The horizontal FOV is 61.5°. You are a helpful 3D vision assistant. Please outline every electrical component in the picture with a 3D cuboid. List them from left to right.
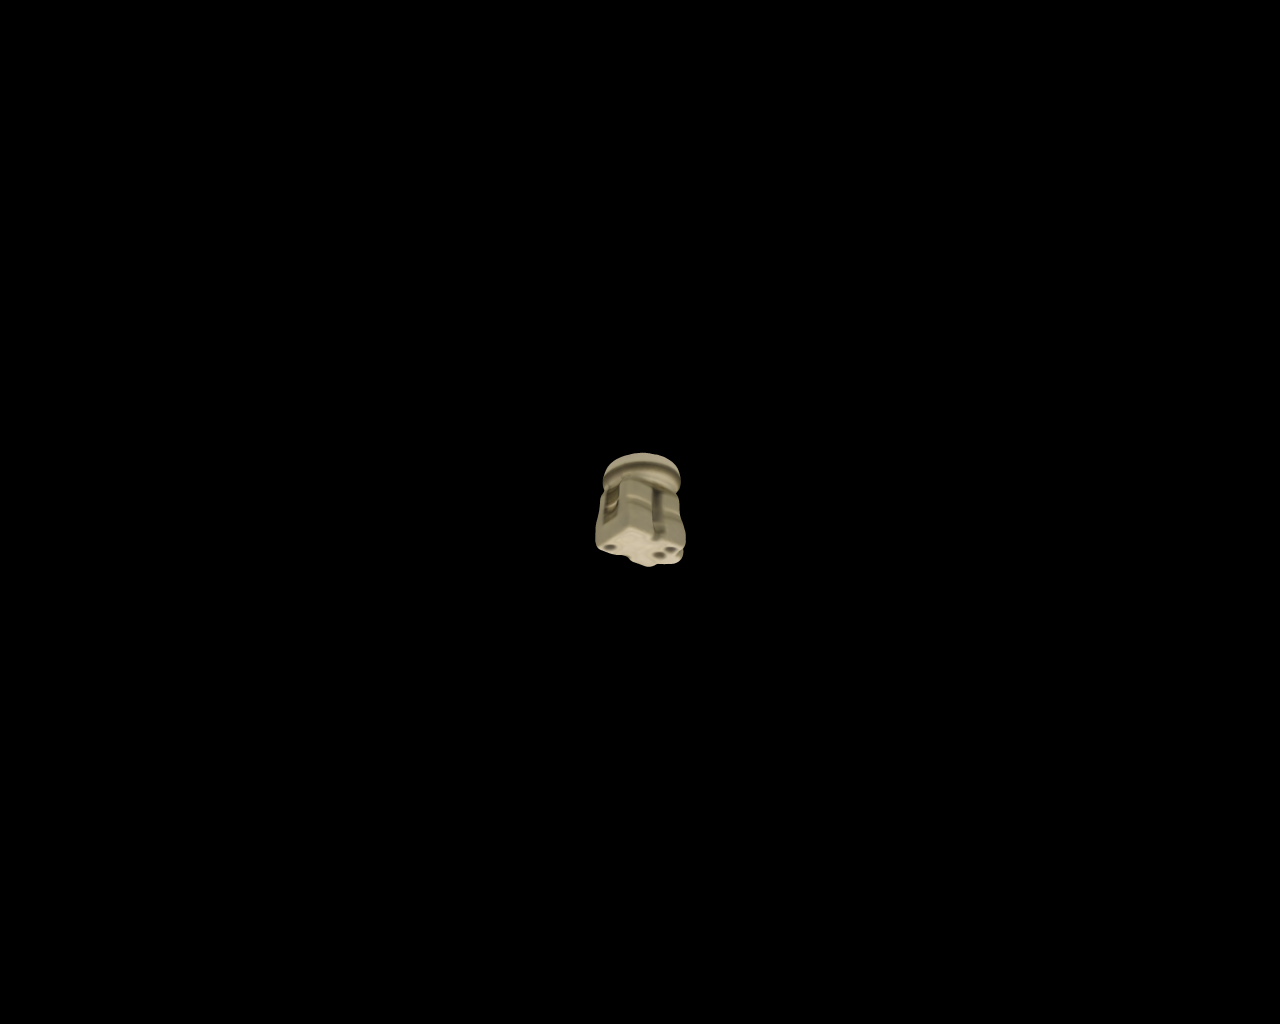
[{"bbox_3d":[0.001,-0.003,0.650,0.066,0.055,0.048,22,-36,-34],"label":"electrical component"}]
